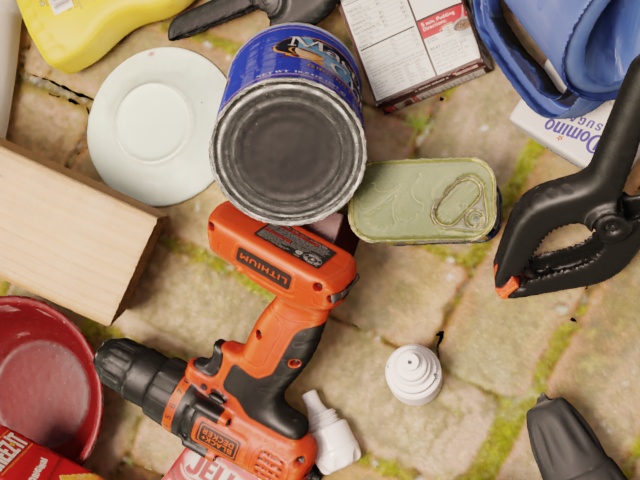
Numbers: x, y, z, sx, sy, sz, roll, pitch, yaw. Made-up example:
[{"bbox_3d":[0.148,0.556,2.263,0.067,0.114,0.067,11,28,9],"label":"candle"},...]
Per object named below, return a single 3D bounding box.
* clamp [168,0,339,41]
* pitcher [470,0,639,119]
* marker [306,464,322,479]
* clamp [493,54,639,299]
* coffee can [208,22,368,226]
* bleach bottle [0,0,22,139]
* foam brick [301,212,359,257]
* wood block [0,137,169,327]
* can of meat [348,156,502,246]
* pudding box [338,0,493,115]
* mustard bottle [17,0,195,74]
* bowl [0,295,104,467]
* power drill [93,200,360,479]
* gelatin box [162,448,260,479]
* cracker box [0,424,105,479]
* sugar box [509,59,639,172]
[{"bbox_3d":[-0.043,-0.184,0.811,0.120,0.039,0.172,33,111,7],"label":"clamp"},{"bbox_3d":[0.152,-0.209,0.712,0.149,0.145,0.243,-34,56,6],"label":"pitcher"},{"bbox_3d":[-0.047,0.147,0.820,0.121,0.020,0.020,37,96,14],"label":"marker"},{"bbox_3d":[0.206,-0.018,0.724,0.164,0.036,0.210,29,129,-19],"label":"clamp"},{"bbox_3d":[-0.020,-0.084,0.743,0.103,0.140,0.103,0,116,0],"label":"coffee can"},{"bbox_3d":[-0.301,-0.083,0.882,0.103,0.068,0.251,3,90,14],"label":"bleach bottle"},{"bbox_3d":[-0.005,0.001,0.788,0.053,0.078,0.051,18,90,15],"label":"foam brick"},{"bbox_3d":[-0.230,-0.021,0.811,0.206,0.091,0.090,24,93,-4],"label":"wood block"},{"bbox_3d":[0.079,-0.024,0.764,0.102,0.084,0.057,-2,85,15],"label":"can of meat"},{"bbox_3d":[0.067,-0.163,0.801,0.090,0.039,0.113,-21,79,15],"label":"pudding box"},{"bbox_3d":[-0.146,-0.217,0.850,0.192,0.058,0.096,-27,74,12],"label":"mustard bottle"},{"bbox_3d":[-0.235,0.125,0.852,0.162,0.055,0.162,-1,86,15],"label":"bowl"},{"bbox_3d":[-0.065,0.068,0.756,0.184,0.057,0.188,26,118,11],"label":"power drill"},{"bbox_3d":[-0.073,0.192,0.817,0.089,0.030,0.073,38,96,14],"label":"gelatin box"},{"bbox_3d":[-0.186,0.259,0.788,0.213,0.072,0.164,28,107,3],"label":"cracker box"},{"bbox_3d":[0.222,-0.132,0.754,0.093,0.048,0.176,36,99,16],"label":"sugar box"}]
